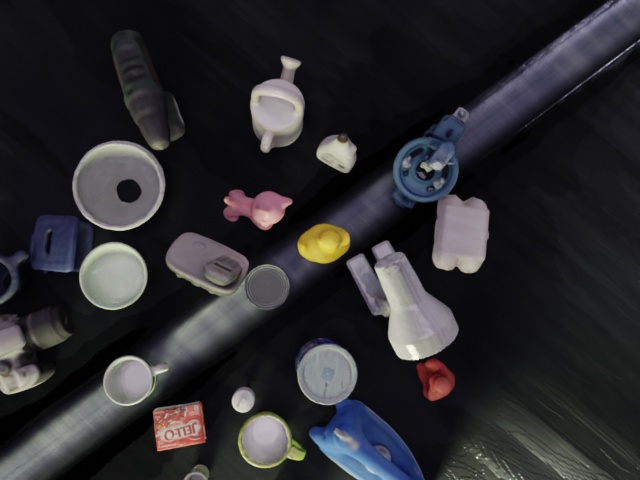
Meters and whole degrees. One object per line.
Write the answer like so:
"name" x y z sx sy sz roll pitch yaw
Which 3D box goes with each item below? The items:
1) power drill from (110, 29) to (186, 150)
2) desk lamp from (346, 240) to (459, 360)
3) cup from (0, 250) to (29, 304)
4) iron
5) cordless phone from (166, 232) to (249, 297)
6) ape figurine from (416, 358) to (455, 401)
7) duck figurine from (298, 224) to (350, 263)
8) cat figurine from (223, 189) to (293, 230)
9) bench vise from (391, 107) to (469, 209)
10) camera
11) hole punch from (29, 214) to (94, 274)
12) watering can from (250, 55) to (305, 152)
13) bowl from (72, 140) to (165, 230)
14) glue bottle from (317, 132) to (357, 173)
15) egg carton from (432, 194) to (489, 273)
"power drill" -0.302 -0.246 1.029 0.075 0.208 0.230 -21 86 -6
"desk lamp" 0.141 0.102 1.030 0.118 0.213 0.203 -29 87 -7
"cup" -0.562 0.063 1.034 0.118 0.095 0.092 -44 89 -7
"iron" 0.109 0.400 1.034 0.258 0.141 0.119 38 83 0
"cordless phone" -0.206 0.041 1.021 0.147 0.185 0.094 23 83 -2
"ape figurine" 0.223 0.268 1.081 0.076 0.092 0.078 21 83 -2
"duck figurine" 0.010 0.004 1.092 0.104 0.086 0.077 -9 85 -5
"cat figurine" -0.119 -0.062 1.072 0.128 0.117 0.067 13 83 -3
"bench vise" 0.209 -0.168 1.058 0.121 0.219 0.207 16 83 -3
"camera" -0.516 0.185 1.023 0.137 0.100 0.143 -23 87 -6
"hole punch" -0.480 0.009 1.048 0.101 0.091 0.109 4 84 -4
"watering can" -0.078 -0.252 1.055 0.101 0.194 0.173 -5 85 -5
"bowl" -0.368 -0.097 1.076 0.167 0.074 0.167 0 84 -5
"glue bottle" 0.037 -0.171 1.068 0.078 0.173 0.037 30 83 -1
"egg carton" 0.275 -0.012 1.124 0.107 0.069 0.150 6 84 -4
